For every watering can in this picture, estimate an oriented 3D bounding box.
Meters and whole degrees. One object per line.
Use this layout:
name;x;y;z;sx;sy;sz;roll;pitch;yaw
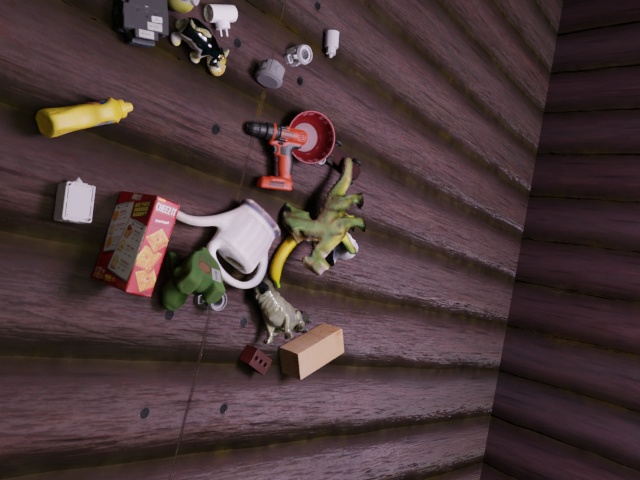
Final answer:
watering can;-0.234;-0.022;1.387;0.228;0.104;0.341;-56;131;-27

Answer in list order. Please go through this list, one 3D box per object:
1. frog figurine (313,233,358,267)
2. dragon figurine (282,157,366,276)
frog figurine;0.074;0.008;1.696;0.160;0.139;0.120;-14;122;-44
dragon figurine;0.005;-0.079;1.577;0.243;0.120;0.419;1;62;-13
